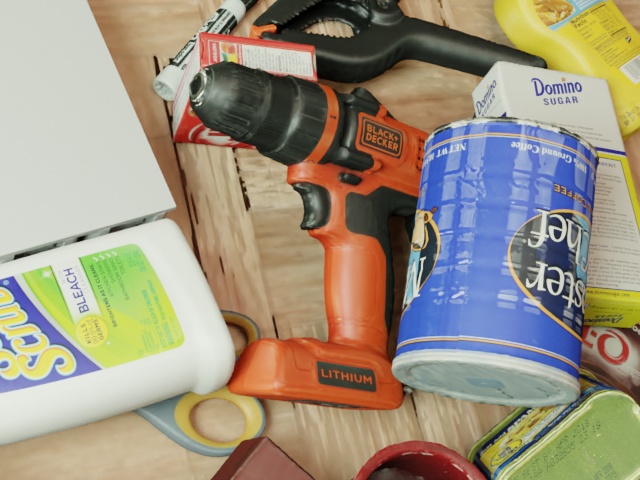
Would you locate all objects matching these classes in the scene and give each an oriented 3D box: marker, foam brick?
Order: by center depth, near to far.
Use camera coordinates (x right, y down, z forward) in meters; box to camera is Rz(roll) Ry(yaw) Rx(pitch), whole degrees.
[{"bbox_3d":[-0.041,0.152,0.575,0.051,0.053,0.078,43,68,-5],"label":"foam brick"},{"bbox_3d":[-0.073,-0.140,0.727,0.020,0.020,0.121,35,59,-3],"label":"marker"}]

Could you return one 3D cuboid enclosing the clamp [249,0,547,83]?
[{"bbox_3d":[0.050,-0.150,0.760,0.209,0.036,0.165,-21,61,-26],"label":"clamp"}]

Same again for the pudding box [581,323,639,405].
[{"bbox_3d":[0.163,0.075,0.706,0.113,0.039,0.090,38,57,-2],"label":"pudding box"}]

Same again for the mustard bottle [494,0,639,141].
[{"bbox_3d":[0.189,-0.163,0.816,0.096,0.058,0.192,-33,81,-33],"label":"mustard bottle"}]

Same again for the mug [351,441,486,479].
[{"bbox_3d":[0.040,0.176,0.586,0.093,0.082,0.117,23,60,-10],"label":"mug"}]

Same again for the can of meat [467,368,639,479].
[{"bbox_3d":[0.141,0.126,0.623,0.102,0.084,0.057,-40,89,-1],"label":"can of meat"}]

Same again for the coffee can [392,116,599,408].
[{"bbox_3d":[0.101,0.015,0.606,0.102,0.103,0.140,14,72,-14],"label":"coffee can"}]

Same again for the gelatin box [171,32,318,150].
[{"bbox_3d":[-0.050,-0.090,0.672,0.073,0.089,0.030,4,63,-19],"label":"gelatin box"}]

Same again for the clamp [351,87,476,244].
[{"bbox_3d":[0.098,-0.039,0.735,0.120,0.039,0.171,-14,71,-19],"label":"clamp"}]

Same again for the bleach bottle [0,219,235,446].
[{"bbox_3d":[-0.177,0.069,0.548,0.250,0.068,0.102,-18,69,-24],"label":"bleach bottle"}]

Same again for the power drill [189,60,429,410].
[{"bbox_3d":[-0.004,0.001,0.623,0.184,0.057,0.187,15,76,-35],"label":"power drill"}]

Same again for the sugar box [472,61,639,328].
[{"bbox_3d":[0.162,-0.031,0.713,0.093,0.048,0.176,6,59,-21],"label":"sugar box"}]

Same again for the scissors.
[{"bbox_3d":[-0.115,0.099,0.601,0.201,0.016,0.096,-21,75,-28],"label":"scissors"}]
